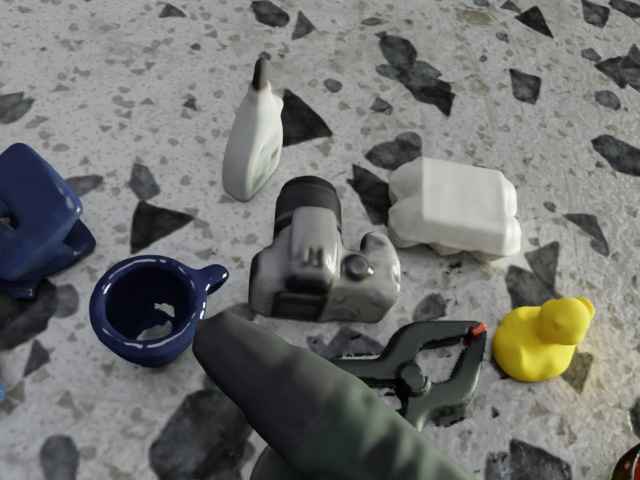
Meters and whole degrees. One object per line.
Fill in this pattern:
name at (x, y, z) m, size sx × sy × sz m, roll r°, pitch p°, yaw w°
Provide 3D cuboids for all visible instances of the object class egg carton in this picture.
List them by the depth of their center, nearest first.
egg carton at (0.147, -0.032, 0.636) m, size 0.150 × 0.069 × 0.107 m, roll 9°, pitch 58°, yaw -6°

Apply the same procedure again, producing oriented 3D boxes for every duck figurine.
duck figurine at (0.227, 0.091, 0.567) m, size 0.105 × 0.086 × 0.077 m, roll -24°, pitch 66°, yaw -24°

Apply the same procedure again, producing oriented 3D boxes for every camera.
camera at (0.005, 0.002, 0.567) m, size 0.143 × 0.101 × 0.137 m, roll 6°, pitch 58°, yaw -8°

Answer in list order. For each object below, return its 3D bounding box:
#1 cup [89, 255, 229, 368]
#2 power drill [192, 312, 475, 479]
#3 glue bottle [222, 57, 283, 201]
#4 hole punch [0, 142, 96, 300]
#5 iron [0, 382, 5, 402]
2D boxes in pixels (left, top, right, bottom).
cup at (-0.135, 0.066, 0.503) m, size 0.118 × 0.095 × 0.091 m, roll -27°, pitch 68°, yaw -25°
power drill at (0.005, 0.158, 0.408) m, size 0.229 × 0.208 × 0.076 m, roll 31°, pitch 58°, yaw 8°
glue bottle at (-0.065, -0.116, 0.582) m, size 0.037 × 0.173 × 0.078 m, roll 31°, pitch 58°, yaw 8°
hole punch at (-0.276, -0.018, 0.527) m, size 0.108 × 0.091 × 0.101 m, roll 43°, pitch 60°, yaw 15°
iron at (-0.365, 0.045, 0.441) m, size 0.119 × 0.141 × 0.258 m, roll -37°, pitch 72°, yaw -28°
